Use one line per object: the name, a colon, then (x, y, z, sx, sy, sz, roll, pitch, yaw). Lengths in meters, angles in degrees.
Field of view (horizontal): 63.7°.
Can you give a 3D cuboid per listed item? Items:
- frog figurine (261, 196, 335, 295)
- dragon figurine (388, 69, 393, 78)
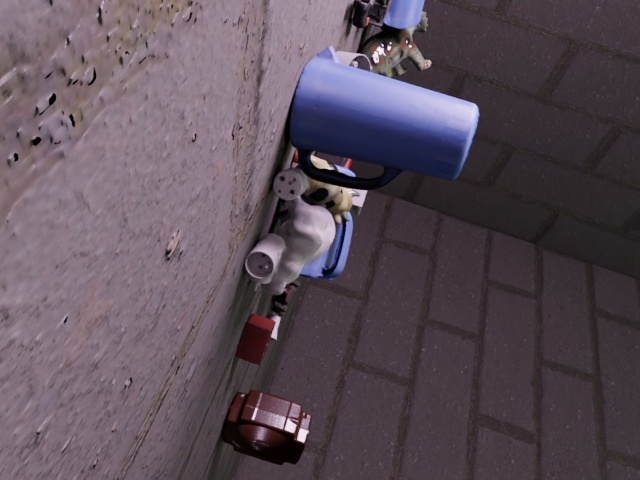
frog figurine: (-0.038, 0.017, 0.870, 0.135, 0.122, 0.163, -40, -142, 55)
dragon figurine: (0.132, -0.404, 1.642, 0.401, 0.122, 0.247, 85, 28, -60)
